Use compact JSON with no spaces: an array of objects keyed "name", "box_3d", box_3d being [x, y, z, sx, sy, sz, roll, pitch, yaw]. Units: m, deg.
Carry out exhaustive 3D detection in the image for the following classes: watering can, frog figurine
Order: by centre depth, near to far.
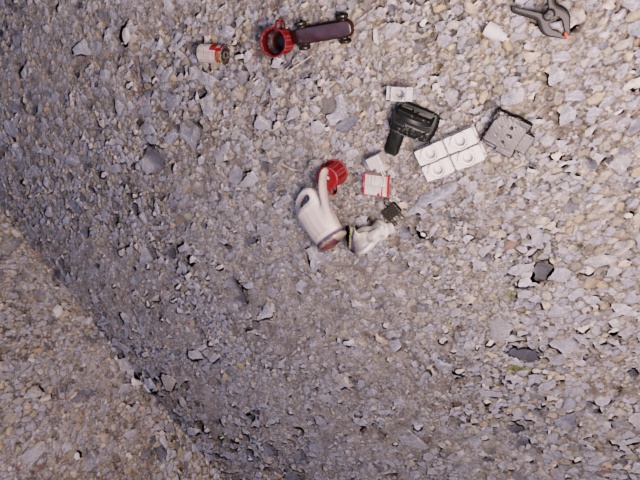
[{"name":"watering can","box_3d":[0.005,-0.087,1.729,0.105,0.226,0.342,-29,-9,-26]},{"name":"frog figurine","box_3d":[0.172,-0.008,1.747,0.159,0.124,0.135,0,-17,-6]}]
